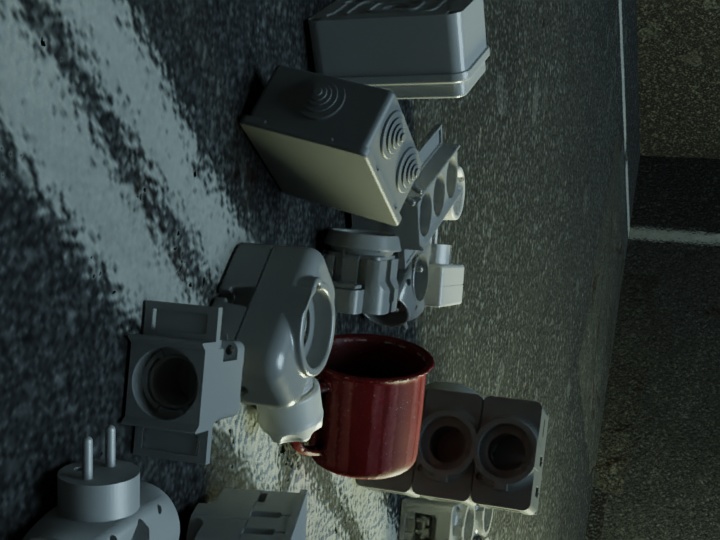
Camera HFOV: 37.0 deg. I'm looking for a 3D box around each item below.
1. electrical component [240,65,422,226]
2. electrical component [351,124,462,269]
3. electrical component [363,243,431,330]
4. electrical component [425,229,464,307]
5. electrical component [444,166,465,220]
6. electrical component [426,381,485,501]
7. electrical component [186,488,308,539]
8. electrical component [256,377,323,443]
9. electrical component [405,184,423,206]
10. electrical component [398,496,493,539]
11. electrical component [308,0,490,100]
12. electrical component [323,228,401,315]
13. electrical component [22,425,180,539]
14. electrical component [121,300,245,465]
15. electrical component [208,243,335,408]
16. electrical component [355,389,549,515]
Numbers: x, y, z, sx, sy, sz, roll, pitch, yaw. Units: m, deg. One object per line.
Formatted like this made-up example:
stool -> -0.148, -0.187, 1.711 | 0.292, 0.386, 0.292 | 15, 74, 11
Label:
electrical component -> -0.014, -0.078, 0.672 | 0.048, 0.100, 0.099 | -64, 155, -18
electrical component -> 0.037, -0.063, 0.880 | 0.121, 0.063, 0.078 | -53, 143, -58
electrical component -> 0.035, 0.018, 0.919 | 0.079, 0.044, 0.077 | 72, 29, -44
electrical component -> 0.066, -0.006, 1.002 | 0.083, 0.047, 0.075 | -2, 96, -71
electrical component -> 0.069, -0.072, 0.994 | 0.055, 0.047, 0.055 | 5, 90, -71
electrical component -> 0.079, 0.157, 1.008 | 0.064, 0.099, 0.099 | -62, 151, -62
electrical component -> -0.070, 0.196, 0.573 | 0.186, 0.060, 0.105 | -63, 156, -82
electrical component -> -0.047, 0.077, 0.697 | 0.043, 0.043, 0.062 | -53, 142, -58
electrical component -> 0.010, -0.073, 0.779 | 0.043, 0.079, 0.077 | -57, 180, 36
electrical component -> 0.094, 0.286, 1.139 | 0.186, 0.060, 0.105 | 10, 85, -71
electrical component -> 0.028, -0.157, 0.753 | 0.078, 0.113, 0.057 | -54, 141, -57
electrical component -> 0.000, 0.000, 0.797 | 0.078, 0.058, 0.057 | -9, 106, -71
electrical component -> -0.119, 0.111, 0.492 | 0.077, 0.043, 0.079 | -21, 115, -70
electrical component -> -0.091, 0.058, 0.567 | 0.064, 0.042, 0.081 | 3, 92, -75
electrical component -> -0.052, 0.033, 0.646 | 0.053, 0.059, 0.095 | 72, 29, -49
electrical component -> 0.079, 0.152, 0.919 | 0.061, 0.150, 0.089 | 47, 50, -67
